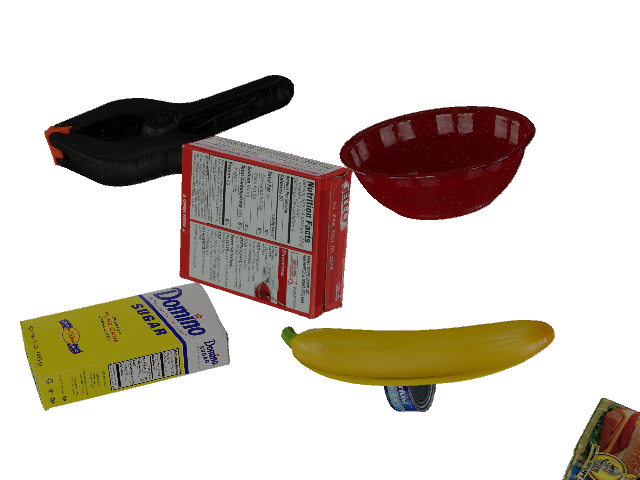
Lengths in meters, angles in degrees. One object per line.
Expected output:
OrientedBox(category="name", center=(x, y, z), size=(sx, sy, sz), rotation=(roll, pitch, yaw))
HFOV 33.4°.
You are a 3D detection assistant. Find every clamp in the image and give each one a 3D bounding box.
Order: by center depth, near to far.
OrientedBox(category="clamp", center=(-0.097, -0.075, 0.726), size=(0.171, 0.039, 0.120), rotation=(5, 37, 10))

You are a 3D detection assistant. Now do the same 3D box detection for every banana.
OrientedBox(category="banana", center=(0.063, 0.074, 0.744), size=(0.198, 0.037, 0.069), rotation=(0, 29, 10))

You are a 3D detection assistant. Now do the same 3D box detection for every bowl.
OrientedBox(category="bowl", center=(0.100, -0.060, 0.890), size=(0.162, 0.055, 0.162), rotation=(-10, 24, 4))

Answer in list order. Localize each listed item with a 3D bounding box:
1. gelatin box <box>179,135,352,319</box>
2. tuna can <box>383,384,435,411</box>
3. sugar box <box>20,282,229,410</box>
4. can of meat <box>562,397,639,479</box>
OrientedBox(category="gelatin box", center=(-0.029, -0.008, 0.536), size=(0.089, 0.073, 0.030), rotation=(15, 23, 30))
OrientedBox(category="tuna can", center=(0.102, 0.153, 1.221), size=(0.034, 0.086, 0.086), rotation=(-5, -2, 26))
OrientedBox(category="sugar box", center=(-0.182, 0.095, 0.994), size=(0.176, 0.048, 0.093), rotation=(-15, 36, -17))
OrientedBox(category="can of meat", center=(0.230, 0.171, 0.786), size=(0.084, 0.057, 0.101), rotation=(22, 40, 23))
